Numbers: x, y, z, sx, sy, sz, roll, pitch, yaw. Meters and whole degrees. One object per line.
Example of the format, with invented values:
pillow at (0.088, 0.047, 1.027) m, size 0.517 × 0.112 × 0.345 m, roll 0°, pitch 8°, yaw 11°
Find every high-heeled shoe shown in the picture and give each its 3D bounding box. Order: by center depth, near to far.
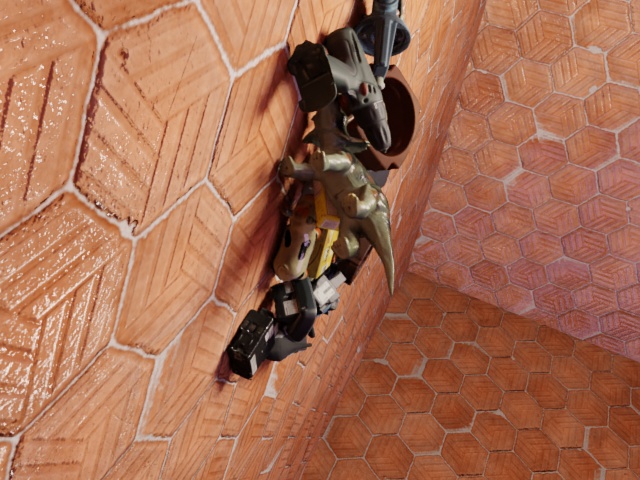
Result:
high-heeled shoe at (-0.103, 0.245, 1.350) m, size 0.249 × 0.145 × 0.086 m, roll -161°, pitch -112°, yaw -79°

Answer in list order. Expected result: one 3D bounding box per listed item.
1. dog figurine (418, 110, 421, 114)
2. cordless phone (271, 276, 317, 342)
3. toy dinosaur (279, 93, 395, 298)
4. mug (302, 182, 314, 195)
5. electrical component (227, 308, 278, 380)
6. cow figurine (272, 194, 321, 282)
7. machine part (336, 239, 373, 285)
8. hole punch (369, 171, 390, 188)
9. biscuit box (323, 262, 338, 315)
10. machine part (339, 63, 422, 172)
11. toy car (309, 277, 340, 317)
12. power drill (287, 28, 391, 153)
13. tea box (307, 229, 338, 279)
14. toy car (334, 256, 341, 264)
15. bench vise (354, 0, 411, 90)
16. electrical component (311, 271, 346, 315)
dog figurine at (0.147, -0.313, 1.404) m, size 0.190 × 0.121 × 0.172 m, roll -45°, pitch -166°, yaw 15°
cordless phone at (-0.038, 0.184, 1.222) m, size 0.147 × 0.089 × 0.184 m, roll -108°, pitch 180°, yaw -50°
toy dinosaur at (0.064, -0.088, 1.006) m, size 0.192 × 0.405 × 0.131 m, roll -20°, pitch 169°, yaw -47°
mug at (0.022, -0.101, 1.179) m, size 0.109 × 0.107 × 0.081 m, roll 59°, pitch 52°, yaw -74°
electrical component at (-0.139, 0.215, 1.147) m, size 0.134 × 0.058 × 0.114 m, roll -57°, pitch 163°, yaw -37°
cow figurine at (-0.047, -0.005, 1.130) m, size 0.127 × 0.086 × 0.194 m, roll -27°, pitch 138°, yaw -77°
machine part at (0.101, 0.039, 1.469) m, size 0.179 × 0.056 × 0.179 m, roll -59°, pitch 172°, yaw -13°
hole punch at (0.122, -0.194, 1.472) m, size 0.116 × 0.092 × 0.142 m, roll -22°, pitch 147°, yaw -33°
biscuit box at (0.010, 0.137, 1.553) m, size 0.202 × 0.063 × 0.059 m, roll 91°, pitch 24°, yaw -53°
machine part at (0.127, -0.269, 1.192) m, size 0.200 × 0.087 × 0.201 m, roll 46°, pitch 62°, yaw -37°
toy car at (-0.027, 0.141, 1.384) m, size 0.161 × 0.109 × 0.102 m, roll -18°, pitch 105°, yaw -52°
power drill at (0.044, -0.258, 0.930) m, size 0.207 × 0.086 × 0.232 m, roll -18°, pitch 91°, yaw -51°
tea box at (-0.003, -0.004, 1.300) m, size 0.098 × 0.068 × 0.169 m, roll -39°, pitch 147°, yaw -62°
toy car at (0.078, 0.007, 1.627) m, size 0.089 × 0.053 × 0.202 m, roll -44°, pitch 150°, yaw -80°
bench vise at (0.126, -0.414, 1.053) m, size 0.223 × 0.129 × 0.240 m, roll 123°, pitch -25°, yaw -71°
electrical component at (0.009, 0.123, 1.322) m, size 0.119 × 0.074 × 0.048 m, roll -45°, pitch -170°, yaw -36°
